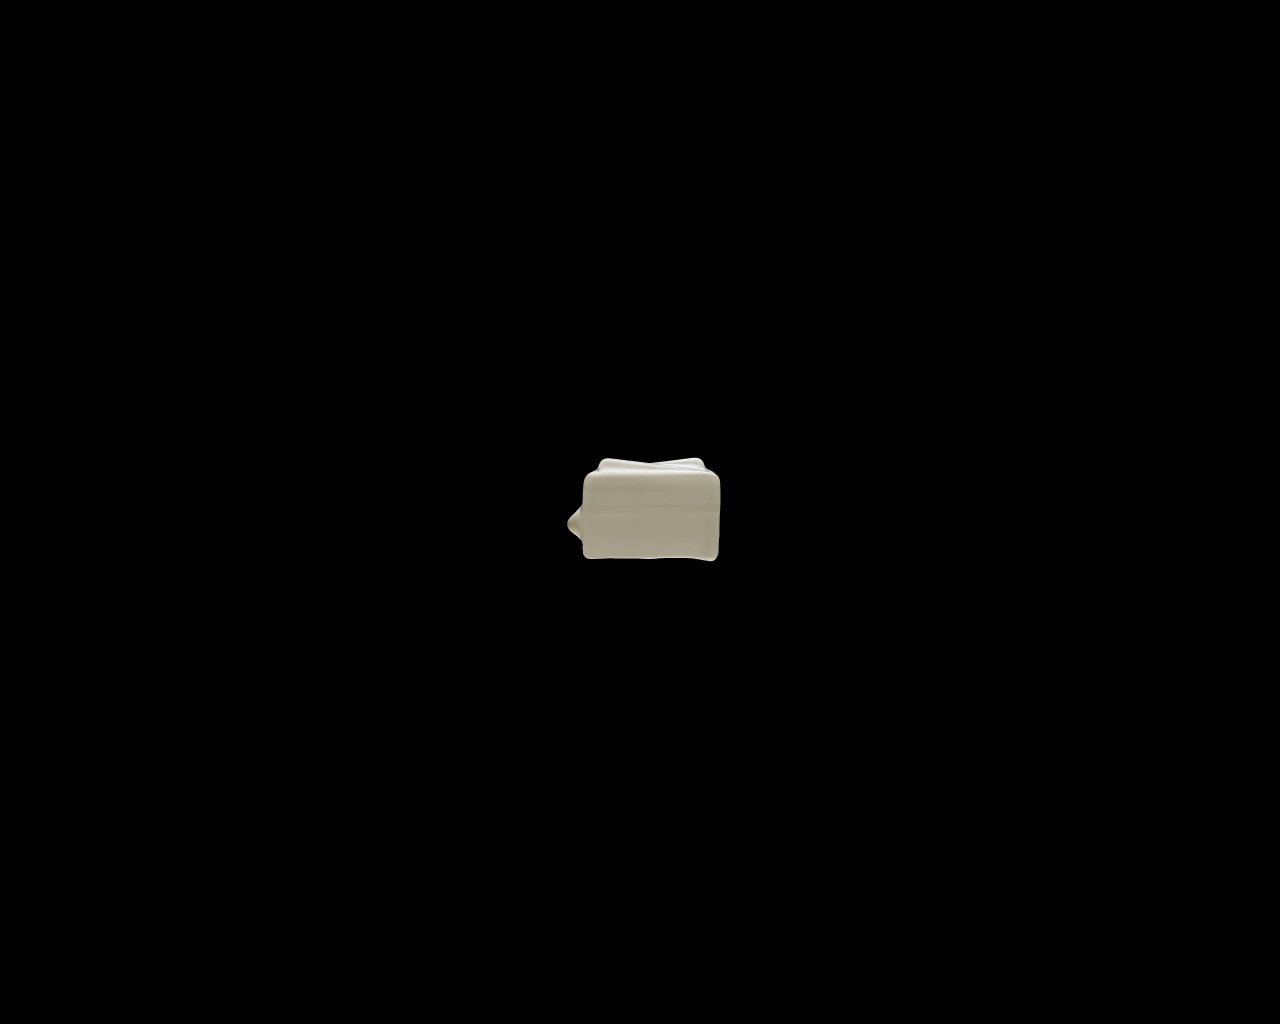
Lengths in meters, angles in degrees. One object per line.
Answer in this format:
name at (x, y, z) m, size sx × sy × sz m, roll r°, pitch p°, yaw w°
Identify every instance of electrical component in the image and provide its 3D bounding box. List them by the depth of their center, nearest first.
electrical component at (0.001, -0.003, 0.650) m, size 0.096 × 0.061 × 0.062 m, roll 0°, pitch 4°, yaw 2°
